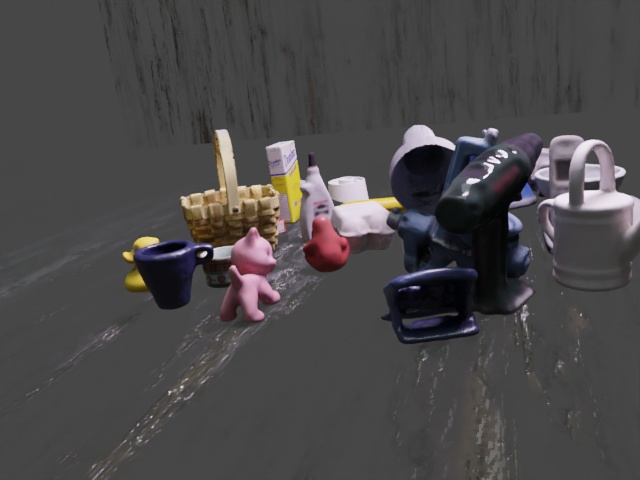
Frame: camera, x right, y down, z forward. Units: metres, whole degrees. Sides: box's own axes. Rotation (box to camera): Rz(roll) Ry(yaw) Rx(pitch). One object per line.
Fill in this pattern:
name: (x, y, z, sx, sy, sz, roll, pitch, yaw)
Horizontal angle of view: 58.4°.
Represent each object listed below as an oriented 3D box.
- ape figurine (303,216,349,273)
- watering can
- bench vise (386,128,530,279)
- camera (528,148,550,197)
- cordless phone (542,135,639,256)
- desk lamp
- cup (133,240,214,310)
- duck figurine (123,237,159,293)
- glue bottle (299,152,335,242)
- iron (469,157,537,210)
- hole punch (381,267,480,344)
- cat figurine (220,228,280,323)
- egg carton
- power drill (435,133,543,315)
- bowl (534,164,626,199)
ape figurine: (0.009, 0.003, 0.959, 0.077, 0.092, 0.076, -6, 16, 4)
watering can: (0.373, -0.037, 0.767, 0.172, 0.194, 0.101, 4, 20, 33)
bench vise: (0.191, -0.046, 0.827, 0.207, 0.220, 0.121, -2, 17, 15)
camera: (0.484, -0.162, 1.322, 0.136, 0.101, 0.143, 1, 18, 26)
cordless phone: (0.417, -0.068, 0.874, 0.147, 0.185, 0.094, -2, 17, 16)
desk lamp: (0.175, -0.079, 0.957, 0.118, 0.214, 0.203, -5, 16, 5)
cup: (-0.215, 0.053, 0.872, 0.118, 0.095, 0.091, -10, 16, -10)
duck figurine: (-0.284, 0.036, 0.973, 0.104, 0.086, 0.077, -10, 16, -10)
glue bottle: (-0.009, -0.086, 1.129, 0.078, 0.173, 0.037, -18, 20, -34)
iron: (0.327, -0.132, 1.209, 0.258, 0.141, 0.118, -6, 16, 1)
hole punch: (0.130, 0.066, 0.697, 0.108, 0.091, 0.101, -7, 16, -2)
cat figurine: (-0.103, 0.043, 0.822, 0.067, 0.118, 0.128, -2, 17, 15)
egg carton: (0.079, -0.026, 1.074, 0.107, 0.069, 0.150, -9, 16, -8)
power drill: (0.230, -0.020, 0.742, 0.075, 0.208, 0.230, 8, 22, 41)
bowl: (0.519, -0.103, 1.151, 0.167, 0.075, 0.167, -6, 16, 2)
